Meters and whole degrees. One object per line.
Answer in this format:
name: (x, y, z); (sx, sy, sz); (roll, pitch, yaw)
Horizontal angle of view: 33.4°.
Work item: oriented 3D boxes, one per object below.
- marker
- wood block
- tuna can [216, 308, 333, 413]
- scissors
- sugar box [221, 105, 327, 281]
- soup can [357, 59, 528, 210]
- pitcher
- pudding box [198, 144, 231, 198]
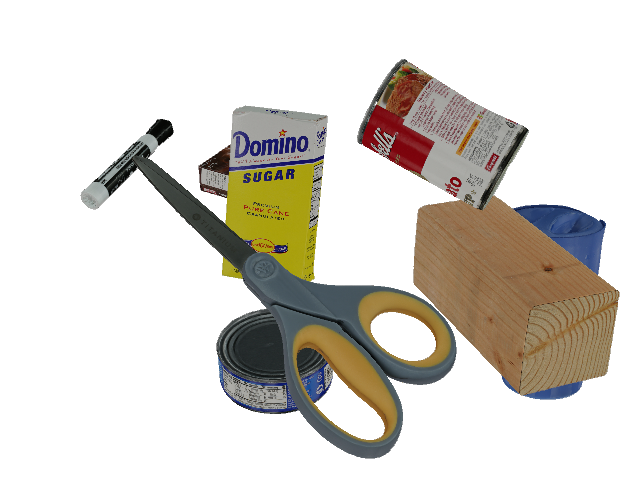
marker: (-0.166, -0.069, 0.931); (0.020, 0.020, 0.121); (0, 37, 35)
wood block: (0.173, 0.043, 0.989); (0.090, 0.090, 0.206); (-9, 29, -20)
tuna can: (-0.033, 0.088, 0.785); (0.086, 0.034, 0.086); (-1, 32, 0)
scissors: (-0.008, 0.015, 0.538); (0.096, 0.202, 0.016); (-23, -26, -22)
sugar box: (-0.048, -0.045, 1.097); (0.093, 0.176, 0.048); (8, 16, 15)
soup can: (0.087, -0.074, 0.754); (0.102, 0.068, 0.068); (30, 5, 9)
pitcher: (0.288, 0.083, 1.401); (0.149, 0.243, 0.144); (5, 20, 16)
pudding box: (-0.086, -0.088, 1.335); (0.090, 0.039, 0.113); (16, 35, 23)
